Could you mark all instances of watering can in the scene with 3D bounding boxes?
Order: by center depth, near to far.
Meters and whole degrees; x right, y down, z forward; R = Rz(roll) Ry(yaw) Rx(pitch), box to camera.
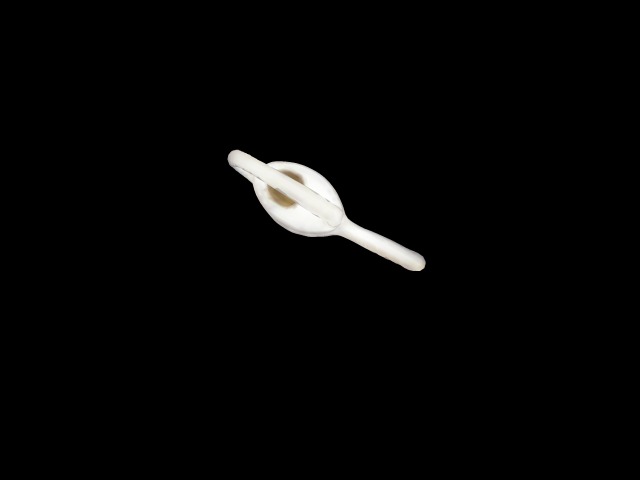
[{"bbox_3d":[0.003,-0.043,0.850,0.348,0.104,0.224,32,-2,2],"label":"watering can"}]
